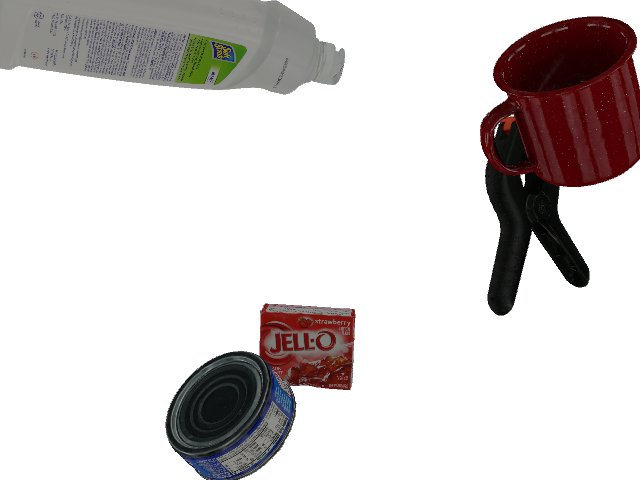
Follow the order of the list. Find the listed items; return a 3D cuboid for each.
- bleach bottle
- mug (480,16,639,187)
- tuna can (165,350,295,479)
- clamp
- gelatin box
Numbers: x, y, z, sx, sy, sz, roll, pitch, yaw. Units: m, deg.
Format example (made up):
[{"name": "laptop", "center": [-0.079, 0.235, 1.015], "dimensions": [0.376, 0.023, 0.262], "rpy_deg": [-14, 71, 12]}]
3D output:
[{"name": "bleach bottle", "center": [-0.108, -0.149, 0.786], "dimensions": [0.250, 0.068, 0.103], "rpy_deg": [10, -28, -14]}, {"name": "mug", "center": [0.160, -0.084, 0.709], "dimensions": [0.117, 0.081, 0.093], "rpy_deg": [-30, 34, -7]}, {"name": "tuna can", "center": [-0.061, 0.117, 0.719], "dimensions": [0.086, 0.086, 0.033], "rpy_deg": [0, -40, 40]}, {"name": "clamp", "center": [0.175, -0.020, 0.930], "dimensions": [0.120, 0.171, 0.039], "rpy_deg": [-26, 12, -40]}, {"name": "gelatin box", "center": [-0.013, 0.100, 1.004], "dimensions": [0.089, 0.073, 0.030], "rpy_deg": [3, 13, 5]}]
